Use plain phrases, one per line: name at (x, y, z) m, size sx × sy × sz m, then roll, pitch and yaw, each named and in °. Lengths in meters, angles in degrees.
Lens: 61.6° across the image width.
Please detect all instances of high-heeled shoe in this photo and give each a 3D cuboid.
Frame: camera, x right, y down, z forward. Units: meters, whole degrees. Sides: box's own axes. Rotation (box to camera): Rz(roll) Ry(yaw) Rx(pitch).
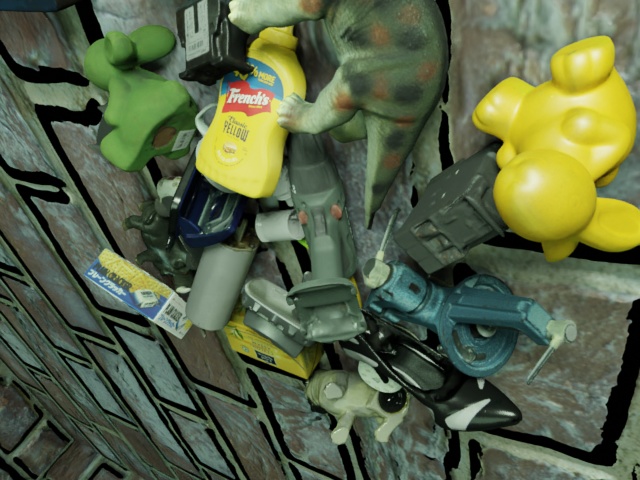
high-heeled shoe at (0.123, 0.147, 0.672) m, size 0.249 × 0.086 × 0.145 m, roll 0°, pitch 124°, yaw 48°

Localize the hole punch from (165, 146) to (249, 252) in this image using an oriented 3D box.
hole punch at (-0.153, -0.051, 0.747) m, size 0.092 × 0.142 × 0.115 m, roll 18°, pitch 152°, yaw -13°

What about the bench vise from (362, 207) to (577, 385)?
bench vise at (0.167, 0.078, 0.610) m, size 0.223 × 0.129 × 0.241 m, roll 44°, pitch 160°, yaw -20°

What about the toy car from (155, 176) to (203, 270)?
toy car at (-0.199, -0.016, 0.872) m, size 0.074 × 0.056 × 0.201 m, roll 3°, pitch 132°, yaw 28°

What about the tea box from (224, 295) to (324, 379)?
tea box at (-0.085, 0.170, 0.958) m, size 0.170 × 0.068 × 0.098 m, roll 13°, pitch 135°, yaw 27°

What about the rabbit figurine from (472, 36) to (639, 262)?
rabbit figurine at (0.187, -0.054, 0.435) m, size 0.122 × 0.173 × 0.162 m, roll -13°, pitch 116°, yaw 40°

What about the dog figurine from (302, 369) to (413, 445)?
dog figurine at (0.064, 0.260, 0.937) m, size 0.172 × 0.121 × 0.190 m, roll 2°, pitch -179°, yaw -9°

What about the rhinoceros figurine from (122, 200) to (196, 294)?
rhinoceros figurine at (-0.266, 0.013, 0.946) m, size 0.112 × 0.073 × 0.190 m, roll 5°, pitch 131°, yaw 22°

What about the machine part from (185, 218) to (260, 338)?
machine part at (-0.154, 0.056, 0.832) m, size 0.079 × 0.079 × 0.243 m, roll 30°, pitch 123°, yaw 9°

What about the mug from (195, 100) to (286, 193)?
mug at (-0.097, -0.127, 0.666) m, size 0.107 × 0.081 × 0.109 m, roll -25°, pitch 105°, yaw 34°

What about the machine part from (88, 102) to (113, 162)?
machine part at (-0.308, -0.164, 0.821) m, size 0.084 × 0.039 × 0.139 m, roll 43°, pitch 141°, yaw -15°

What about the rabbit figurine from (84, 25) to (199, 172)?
rabbit figurine at (-0.244, -0.195, 0.681) m, size 0.170 × 0.121 × 0.159 m, roll 48°, pitch 140°, yaw 11°

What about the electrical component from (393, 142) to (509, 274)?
electrical component at (0.137, -0.030, 0.544) m, size 0.058 × 0.115 × 0.134 m, roll 47°, pitch 139°, yaw -7°

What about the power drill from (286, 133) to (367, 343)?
power drill at (-0.001, -0.002, 0.620) m, size 0.086 × 0.207 × 0.231 m, roll -14°, pitch 134°, yaw 3°

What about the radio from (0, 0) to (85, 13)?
radio at (-0.399, -0.359, 0.667) m, size 0.230 × 0.073 × 0.130 m, roll 13°, pitch 135°, yaw 26°

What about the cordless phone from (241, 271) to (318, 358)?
cordless phone at (-0.048, 0.087, 0.811) m, size 0.147 × 0.089 × 0.184 m, roll 32°, pitch 149°, yaw 12°

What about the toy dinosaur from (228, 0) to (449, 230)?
toy dinosaur at (0.043, -0.178, 0.475) m, size 0.192 × 0.131 × 0.404 m, roll -1°, pitch 134°, yaw 39°

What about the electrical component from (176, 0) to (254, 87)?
electrical component at (-0.105, -0.222, 0.542) m, size 0.075 × 0.047 × 0.119 m, roll 1°, pitch 92°, yaw 40°
